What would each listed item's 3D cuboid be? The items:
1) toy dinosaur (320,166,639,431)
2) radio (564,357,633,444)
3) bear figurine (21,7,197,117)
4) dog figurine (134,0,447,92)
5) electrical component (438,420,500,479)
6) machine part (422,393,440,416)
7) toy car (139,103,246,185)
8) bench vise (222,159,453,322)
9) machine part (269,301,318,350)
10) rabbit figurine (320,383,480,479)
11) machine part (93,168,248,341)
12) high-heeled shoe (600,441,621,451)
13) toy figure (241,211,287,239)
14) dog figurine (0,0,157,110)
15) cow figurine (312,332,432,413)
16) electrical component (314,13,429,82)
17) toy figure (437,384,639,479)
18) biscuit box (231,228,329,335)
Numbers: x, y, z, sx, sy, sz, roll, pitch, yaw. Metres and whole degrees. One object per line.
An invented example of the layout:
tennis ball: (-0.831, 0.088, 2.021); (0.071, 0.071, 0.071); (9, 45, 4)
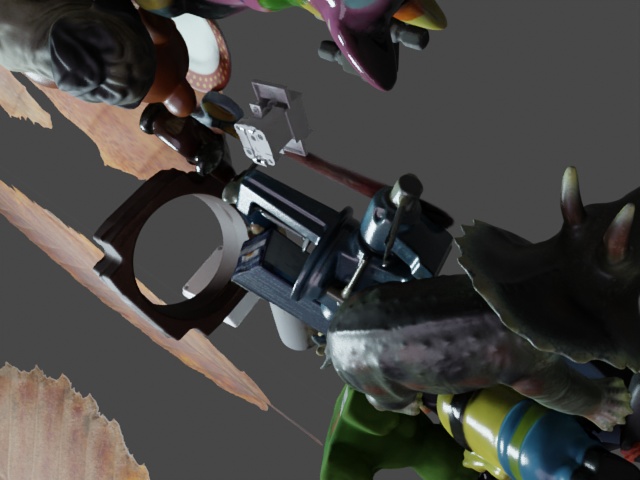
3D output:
toy dinosaur: (0.087, 0.073, 0.424); (0.405, 0.131, 0.192); (-22, 137, 39)
radio: (0.224, 0.134, 0.548); (0.131, 0.073, 0.229); (43, 155, -10)
bear figurine: (-0.194, -0.195, 0.509); (0.196, 0.132, 0.120); (8, 144, 19)
dog figurine: (-0.028, -0.175, 0.344); (0.219, 0.108, 0.191); (42, 151, -1)
electrical component: (0.224, 0.332, 0.828); (0.115, 0.058, 0.134); (26, 171, 19)
machine part: (0.118, 0.160, 0.605); (0.084, 0.039, 0.138); (36, 165, 43)
toy car: (-0.131, -0.101, 0.616); (0.089, 0.053, 0.202); (34, 180, 9)
bench vise: (0.004, -0.009, 0.560); (0.241, 0.129, 0.223); (31, 149, 8)
machine part: (-0.037, 0.101, 0.824); (0.079, 0.079, 0.243); (28, 152, 23)
rabbit figurine: (0.095, 0.242, 0.629); (0.170, 0.121, 0.159); (20, 174, 2)
machine part: (-0.189, 0.017, 0.743); (0.087, 0.201, 0.200); (14, 148, 51)
high-heeled shoe: (0.241, 0.270, 0.596); (0.145, 0.248, 0.086); (-42, 63, 44)
toy figure: (-0.072, -0.020, 0.694); (0.058, 0.064, 0.154); (31, 154, 21)
dog figurine: (-0.208, -0.196, 0.405); (0.191, 0.121, 0.172); (10, 108, 5)
cow figurine: (0.072, 0.165, 0.777); (0.195, 0.085, 0.127); (13, 150, 46)
electrical component: (0.037, -0.148, 0.403); (0.094, 0.021, 0.063); (26, 151, 24)
toy figure: (0.179, 0.168, 0.475); (0.180, 0.082, 0.089); (8, 120, 69)
biscuit box: (-0.012, 0.066, 0.687); (0.063, 0.059, 0.202); (-23, 132, 40)
